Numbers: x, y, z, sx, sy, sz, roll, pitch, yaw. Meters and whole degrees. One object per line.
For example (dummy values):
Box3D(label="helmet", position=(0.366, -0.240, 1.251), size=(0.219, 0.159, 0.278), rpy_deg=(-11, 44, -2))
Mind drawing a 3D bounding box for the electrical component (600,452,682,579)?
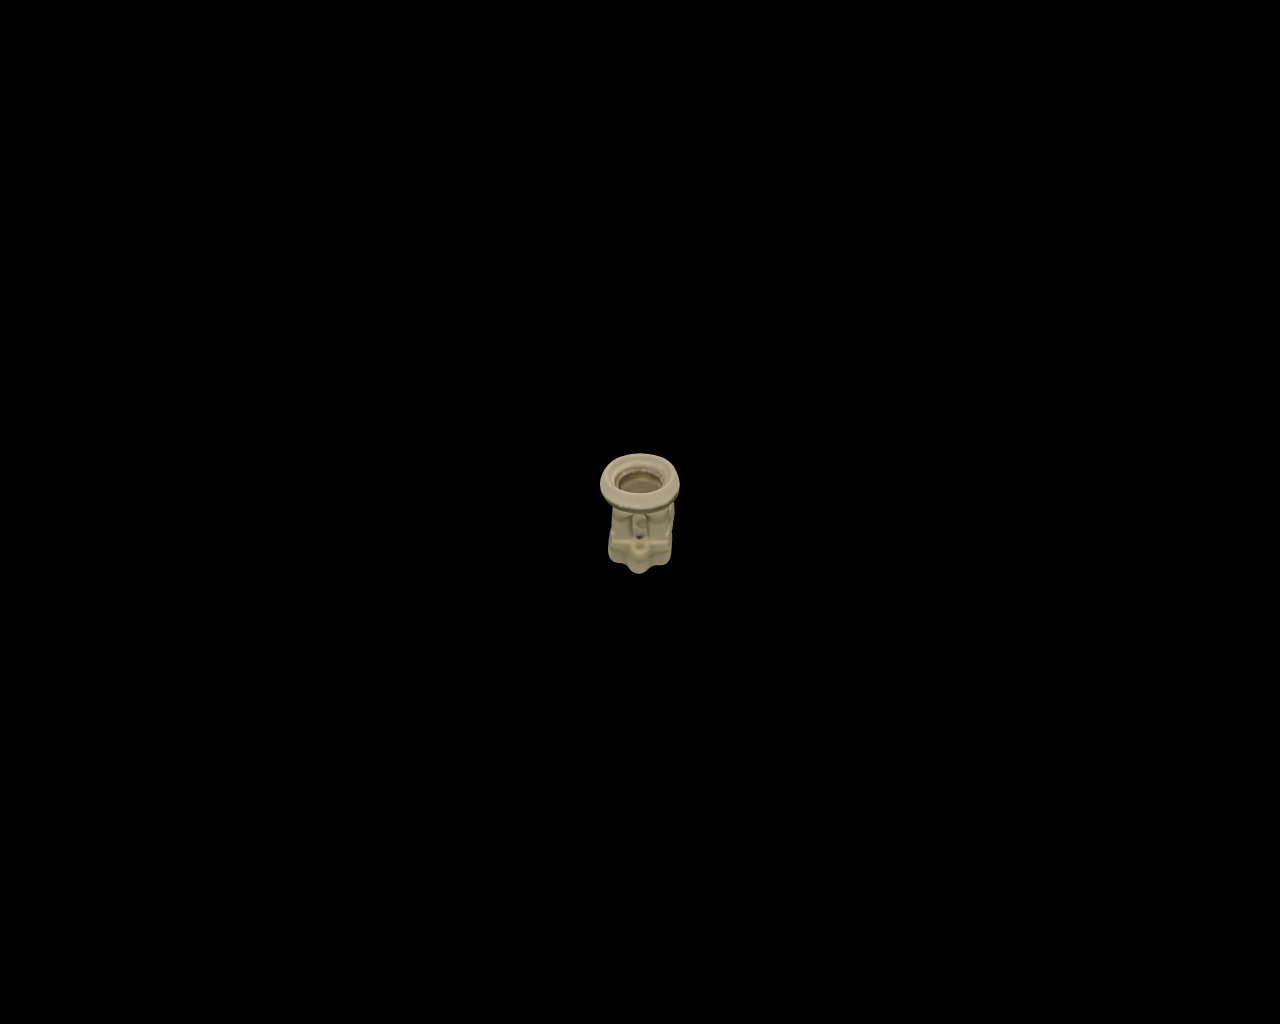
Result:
Box3D(label="electrical component", position=(0.001, -0.003, 0.650), size=(0.048, 0.055, 0.066), rpy_deg=(2, 40, 2))
